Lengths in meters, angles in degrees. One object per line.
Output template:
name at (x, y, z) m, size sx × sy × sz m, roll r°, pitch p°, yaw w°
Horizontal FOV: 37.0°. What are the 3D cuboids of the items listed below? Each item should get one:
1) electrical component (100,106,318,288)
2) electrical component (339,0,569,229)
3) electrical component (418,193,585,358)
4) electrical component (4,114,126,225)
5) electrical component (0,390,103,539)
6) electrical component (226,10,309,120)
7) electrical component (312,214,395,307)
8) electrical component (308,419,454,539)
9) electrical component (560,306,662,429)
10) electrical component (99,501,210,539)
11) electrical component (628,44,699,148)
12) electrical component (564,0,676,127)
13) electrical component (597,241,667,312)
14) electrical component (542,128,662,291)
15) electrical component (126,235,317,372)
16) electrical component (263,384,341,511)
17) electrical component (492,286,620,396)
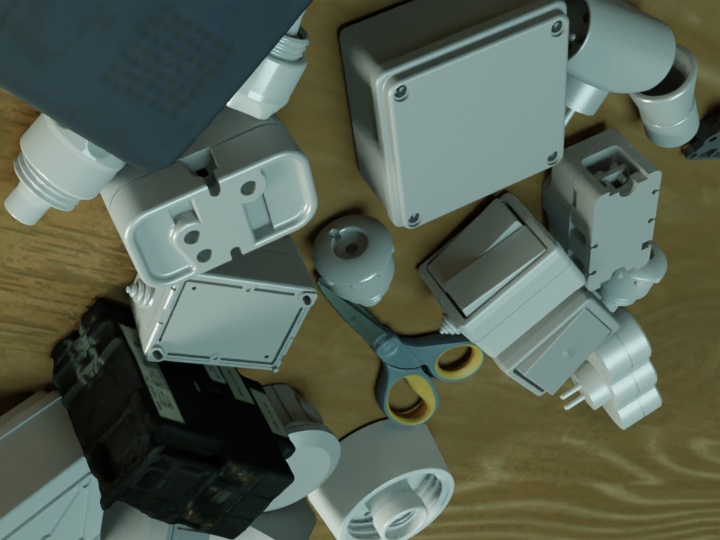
electrical component at (-0.077, -0.042, 0.534) m, size 0.095 × 0.059 × 0.053 m, roll -25°, pitch 140°, yaw -11°
electrical component at (0.052, -0.092, 0.577) m, size 0.109 × 0.056 × 0.108 m, roll -24°, pitch 140°, yaw -13°
electrical component at (0.085, 0.006, 0.697) m, size 0.096 × 0.061 × 0.061 m, roll -41°, pitch 141°, yaw 7°
electrical component at (-0.139, -0.048, 0.497) m, size 0.062 × 0.043 × 0.043 m, roll -45°, pitch 140°, yaw 15°
electrical component at (-0.199, 0.141, 0.605) m, size 0.109 × 0.056 × 0.108 m, roll -38°, pitch 153°, yaw -47°
electrical component at (-0.044, -0.106, 0.505) m, size 0.043 × 0.043 × 0.062 m, roll 9°, pitch 123°, yaw -41°
electrical component at (0.000, 0.000, 0.646) m, size 0.048 × 0.048 × 0.062 m, roll -30°, pitch 148°, yaw -6°
electrical component at (0.021, 0.171, 0.822) m, size 0.108 × 0.060 × 0.108 m, roll -20°, pitch 139°, yaw -18°
electrical component at (0.194, 0.088, 0.866) m, size 0.074 × 0.052 × 0.138 m, roll -32°, pitch 141°, yaw -2°
electrical component at (-0.140, 0.164, 0.688) m, size 0.080 × 0.080 × 0.051 m, roll -44°, pitch 145°, yaw 11°
electrical component at (0.192, -0.106, 0.676) m, size 0.044 × 0.044 × 0.065 m, roll -37°, pitch 146°, yaw 3°
electrical component at (0.130, -0.116, 0.619) m, size 0.077 × 0.043 × 0.079 m, roll 6°, pitch 127°, yaw -39°
electrical component at (0.192, 0.006, 0.788) m, size 0.048 × 0.048 × 0.062 m, roll -11°, pitch 143°, yaw -26°
electrical component at (0.156, -0.041, 0.703) m, size 0.050 × 0.055 × 0.089 m, roll -24°, pitch 140°, yaw -13°
electrical component at (-0.083, 0.010, 0.588) m, size 0.096 × 0.061 × 0.061 m, roll 9°, pitch 125°, yaw -31°
electrical component at (-0.058, 0.120, 0.722) m, size 0.080 × 0.051 × 0.080 m, roll -20°, pitch 139°, yaw -18°
electrical component at (0.139, 0.037, 0.768) m, size 0.096 × 0.061 × 0.062 m, roll -43°, pitch 141°, yaw 10°
